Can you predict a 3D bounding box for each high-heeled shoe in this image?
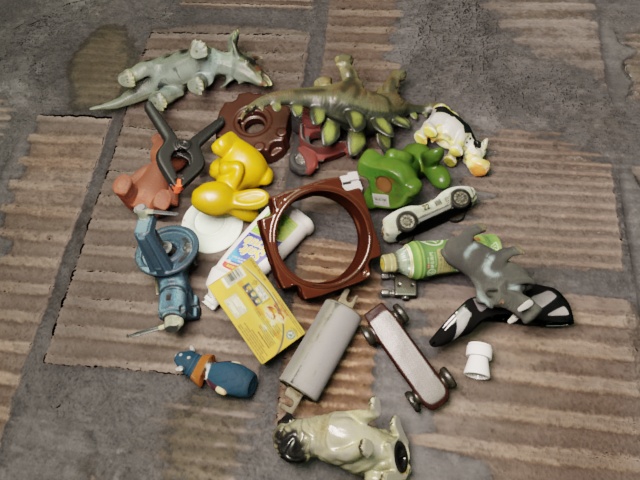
[{"bbox_3d":[0.321,0.152,0.943,0.249,0.086,0.145,-36,70,-14],"label":"high-heeled shoe"}]

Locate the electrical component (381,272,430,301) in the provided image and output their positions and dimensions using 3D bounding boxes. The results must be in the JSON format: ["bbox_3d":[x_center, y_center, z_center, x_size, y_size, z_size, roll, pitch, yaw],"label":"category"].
[{"bbox_3d":[0.162,0.084,1.020,0.094,0.021,0.063,0,64,4],"label":"electrical component"}]

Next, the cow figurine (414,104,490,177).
[{"bbox_3d":[0.289,-0.206,1.114,0.167,0.068,0.098,36,68,-1],"label":"cow figurine"}]

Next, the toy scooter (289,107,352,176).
[{"bbox_3d":[0.004,-0.220,1.149,0.135,0.075,0.184,-1,68,4],"label":"toy scooter"}]

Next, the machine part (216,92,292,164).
[{"bbox_3d":[-0.145,-0.248,1.184,0.179,0.056,0.179,-2,63,4],"label":"machine part"}]

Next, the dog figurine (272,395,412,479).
[{"bbox_3d":[0.035,0.345,0.882,0.191,0.172,0.121,-20,19,32],"label":"dog figurine"}]

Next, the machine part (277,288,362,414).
[{"bbox_3d":[0.003,0.194,0.950,0.079,0.079,0.243,25,69,15],"label":"machine part"}]

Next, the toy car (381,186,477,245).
[{"bbox_3d":[0.214,-0.050,1.050,0.202,0.073,0.056,-24,66,-7],"label":"toy car"}]

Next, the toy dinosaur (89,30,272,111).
[{"bbox_3d":[-0.316,-0.378,1.225,0.405,0.131,0.192,-7,21,14],"label":"toy dinosaur"}]

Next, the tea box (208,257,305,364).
[{"bbox_3d":[-0.114,0.126,0.967,0.098,0.068,0.169,-33,88,-10],"label":"tea box"}]

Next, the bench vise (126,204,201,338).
[{"bbox_3d":[-0.283,0.041,0.967,0.129,0.240,0.224,-2,49,7],"label":"bench vise"}]

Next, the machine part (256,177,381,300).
[{"bbox_3d":[-0.002,-0.003,0.992,0.201,0.087,0.201,-18,90,-13],"label":"machine part"}]

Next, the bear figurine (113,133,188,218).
[{"bbox_3d":[-0.330,-0.146,1.113,0.120,0.132,0.196,24,73,-6],"label":"bear figurine"}]

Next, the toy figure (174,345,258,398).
[{"bbox_3d":[-0.189,0.237,0.955,0.155,0.064,0.057,14,104,16],"label":"toy figure"}]

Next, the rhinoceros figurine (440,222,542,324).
[{"bbox_3d":[0.292,0.058,0.904,0.112,0.073,0.190,-39,71,-24],"label":"rhinoceros figurine"}]

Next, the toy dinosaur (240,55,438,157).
[{"bbox_3d":[0.059,-0.275,1.101,0.471,0.105,0.198,-1,60,-21],"label":"toy dinosaur"}]

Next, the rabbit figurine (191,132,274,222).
[{"bbox_3d":[-0.182,-0.104,1.085,0.162,0.122,0.173,40,51,-2],"label":"rabbit figurine"}]

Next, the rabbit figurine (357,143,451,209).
[{"bbox_3d":[0.176,-0.148,1.067,0.159,0.121,0.170,2,34,41],"label":"rabbit figurine"}]

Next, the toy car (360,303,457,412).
[{"bbox_3d":[0.152,0.203,0.947,0.089,0.053,0.202,-36,70,-1],"label":"toy car"}]
